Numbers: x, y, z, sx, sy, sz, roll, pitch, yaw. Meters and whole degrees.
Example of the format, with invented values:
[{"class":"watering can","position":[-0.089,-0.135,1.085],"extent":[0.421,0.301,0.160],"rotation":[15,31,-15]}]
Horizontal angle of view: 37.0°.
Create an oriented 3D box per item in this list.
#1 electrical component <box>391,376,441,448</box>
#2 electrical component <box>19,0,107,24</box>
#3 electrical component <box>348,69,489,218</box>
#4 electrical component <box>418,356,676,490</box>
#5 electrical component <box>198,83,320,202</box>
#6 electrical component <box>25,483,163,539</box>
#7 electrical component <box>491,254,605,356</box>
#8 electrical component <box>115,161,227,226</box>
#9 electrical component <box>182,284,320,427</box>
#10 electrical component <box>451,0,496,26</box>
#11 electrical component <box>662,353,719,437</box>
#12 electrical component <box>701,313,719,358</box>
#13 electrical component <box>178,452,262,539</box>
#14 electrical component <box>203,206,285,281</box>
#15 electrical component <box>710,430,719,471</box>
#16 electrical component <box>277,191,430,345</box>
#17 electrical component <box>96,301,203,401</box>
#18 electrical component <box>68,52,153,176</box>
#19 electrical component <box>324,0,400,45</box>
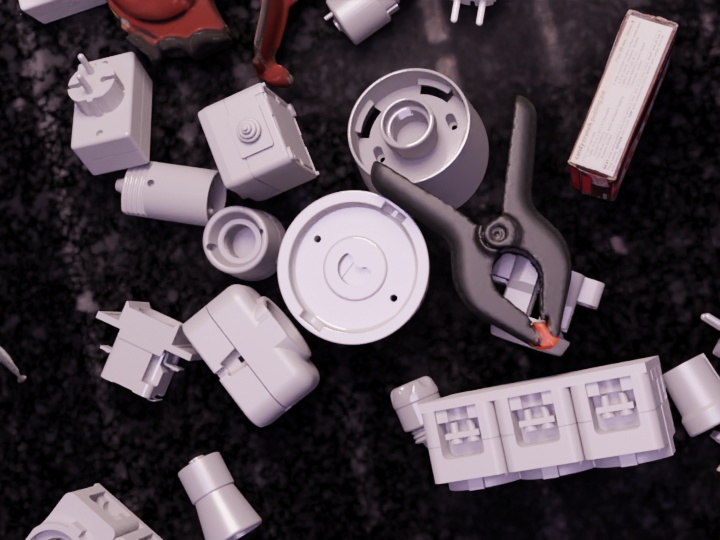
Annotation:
[{"class":"electrical component","position":[0.047,0.110,0.776],"extent":[0.035,0.035,0.061],"rotation":[-24,84,8]},{"class":"electrical component","position":[-0.238,-0.232,0.831],"extent":[0.066,0.077,0.047],"rotation":[-16,83,9]},{"class":"electrical component","position":[0.041,-0.094,0.788],"extent":[0.099,0.064,0.099],"rotation":[-5,72,15]},{"class":"electrical component","position":[0.128,0.104,0.720],"extent":[0.150,0.089,0.061],"rotation":[-13,84,20]},{"class":"electrical component","position":[-0.078,-0.090,0.781],"extent":[0.061,0.096,0.061],"rotation":[-23,82,9]},{"class":"electrical component","position":[-0.178,0.242,0.796],"extent":[0.150,0.062,0.089],"rotation":[38,93,11]},{"class":"electrical component","position":[0.125,0.026,0.755],"extent":[0.078,0.058,0.057],"rotation":[18,87,11]},{"class":"electrical component","position":[-0.147,-0.059,0.819],"extent":[0.081,0.043,0.043],"rotation":[9,88,12]},{"class":"electrical component","position":[-0.076,0.059,0.791],"extent":[0.059,0.054,0.095],"rotation":[-39,82,4]},{"class":"electrical component","position":[0.084,-0.216,0.784],"extent":[0.066,0.047,0.076],"rotation":[9,88,11]},{"class":"electrical component","position":[0.233,0.086,0.740],"extent":[0.040,0.040,0.046],"rotation":[-30,76,8]},{"class":"electrical component","position":[0.264,0.051,0.716],"extent":[0.079,0.077,0.044],"rotation":[34,93,11]},{"class":"electrical component","position":[-0.107,0.169,0.798],"extent":[0.044,0.044,0.065],"rotation":[-32,76,7]},{"class":"electrical component","position":[-0.086,-0.020,0.803],"extent":[0.055,0.047,0.055],"rotation":[-1,86,11]},{"class":"electrical component","position":[0.283,0.126,0.726],"extent":[0.081,0.042,0.063],"rotation":[38,92,10]},{"class":"electrical component","position":[0.000,0.000,0.779],"extent":[0.108,0.060,0.108],"rotation":[-1,86,11]},{"class":"electrical component","position":[-0.161,0.061,0.815],"extent":[0.081,0.042,0.063],"rotation":[23,92,12]},{"class":"electrical component","position":[-0.192,-0.128,0.802],"extent":[0.047,0.075,0.083],"rotation":[-11,58,10]},{"class":"electrical component","position":[0.011,-0.202,0.800],"extent":[0.078,0.040,0.040],"rotation":[-34,81,7]}]
